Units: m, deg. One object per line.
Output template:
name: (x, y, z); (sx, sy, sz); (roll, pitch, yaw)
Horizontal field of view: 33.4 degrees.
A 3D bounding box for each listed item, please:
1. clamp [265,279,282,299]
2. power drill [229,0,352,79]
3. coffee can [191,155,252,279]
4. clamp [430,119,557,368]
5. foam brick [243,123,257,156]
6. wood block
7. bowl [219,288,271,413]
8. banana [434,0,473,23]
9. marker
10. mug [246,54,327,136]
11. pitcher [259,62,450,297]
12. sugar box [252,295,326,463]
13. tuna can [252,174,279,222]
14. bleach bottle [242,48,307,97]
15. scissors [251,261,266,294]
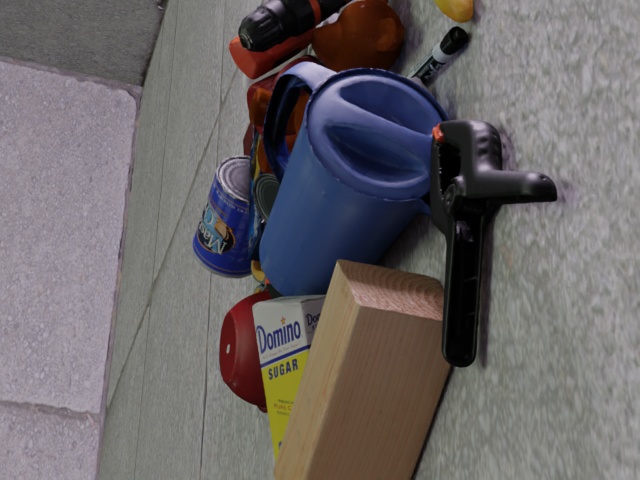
clamp: (-0.024, 0.049, 1.233); (0.172, 0.039, 0.120); (139, 144, -62)
power drill: (-0.034, -0.234, 1.150); (0.057, 0.184, 0.188); (57, 156, -6)
coffee can: (-0.112, -0.031, 1.474); (0.103, 0.102, 0.140); (-96, 23, -47)
clamp: (0.111, -0.018, 0.801); (0.210, 0.036, 0.165); (-102, 27, -58)
foam brick: (-0.078, -0.128, 1.515); (0.051, 0.053, 0.078); (116, 158, -43)
wood block: (0.035, 0.132, 0.870); (0.090, 0.090, 0.206); (-114, 37, -65)
bowl: (-0.090, 0.136, 1.346); (0.162, 0.055, 0.162); (-176, 90, -72)
banana: (0.117, -0.273, 0.951); (0.070, 0.037, 0.198); (142, 136, -67)
marker: (0.102, -0.160, 0.963); (0.121, 0.020, 0.020); (139, 139, -66)
mug: (-0.031, -0.165, 1.238); (0.093, 0.081, 0.117); (52, 156, 22)
pitcher: (0.014, -0.043, 0.979); (0.243, 0.145, 0.149); (120, 153, -57)
sugar box: (-0.014, 0.141, 0.994); (0.094, 0.048, 0.176); (-9, 93, 57)
tuna can: (-0.039, -0.047, 1.269); (0.086, 0.033, 0.086); (31, 139, 31)
bleach bottle: (-0.059, -0.214, 1.429); (0.251, 0.068, 0.102); (144, 145, -89)
scissors: (-0.058, 0.072, 1.382); (0.202, 0.016, 0.096); (-136, 51, -65)
